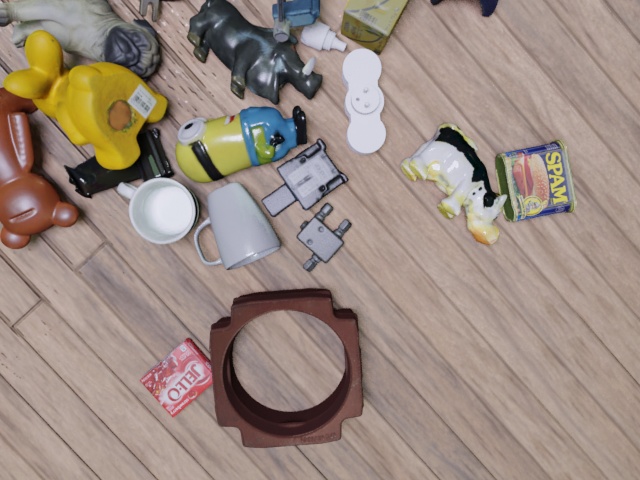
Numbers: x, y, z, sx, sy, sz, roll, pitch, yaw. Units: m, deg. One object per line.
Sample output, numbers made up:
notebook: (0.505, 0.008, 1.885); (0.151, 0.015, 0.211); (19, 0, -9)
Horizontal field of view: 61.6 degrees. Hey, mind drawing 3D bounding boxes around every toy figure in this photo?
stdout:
toy figure: (-0.106, -0.130, 0.724); (0.180, 0.082, 0.089); (-9, 92, -2)

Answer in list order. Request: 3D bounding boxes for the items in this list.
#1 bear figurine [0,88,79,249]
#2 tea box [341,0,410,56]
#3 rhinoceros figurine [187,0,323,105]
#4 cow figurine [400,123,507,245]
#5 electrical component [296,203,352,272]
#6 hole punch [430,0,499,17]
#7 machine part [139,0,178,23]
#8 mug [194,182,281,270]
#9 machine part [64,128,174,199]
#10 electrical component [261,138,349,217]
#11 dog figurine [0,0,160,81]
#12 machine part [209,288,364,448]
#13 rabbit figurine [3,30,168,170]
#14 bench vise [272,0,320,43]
bear figurine: (-0.409, -0.098, 0.722); (0.120, 0.132, 0.195); (-27, 112, 3)
tea box: (0.096, -0.342, 0.700); (0.068, 0.098, 0.169); (28, 92, -3)
rhinoceros figurine: (-0.087, -0.248, 0.723); (0.190, 0.073, 0.112); (36, 83, -1)
cow figurine: (0.200, -0.075, 0.737); (0.098, 0.068, 0.167); (-45, 94, -3)
electrical component: (-0.002, -0.002, 0.761); (0.063, 0.021, 0.094); (40, 94, -3)
hole punch: (0.210, -0.362, 0.694); (0.092, 0.116, 0.142); (13, 95, -9)
machine part: (-0.210, -0.411, 0.704); (0.079, 0.079, 0.243); (7, 93, -1)
mug: (-0.121, -0.018, 0.737); (0.110, 0.081, 0.107); (-23, 84, 7)
machine part: (-0.279, -0.099, 0.746); (0.139, 0.039, 0.084); (-18, 99, 0)
electrical component: (-0.028, -0.078, 0.744); (0.119, 0.048, 0.074); (-31, 93, 0)
dog figurine: (-0.300, -0.311, 0.711); (0.190, 0.121, 0.172); (9, 98, -15)
machine part: (-0.044, 0.171, 0.743); (0.202, 0.087, 0.200); (-5, 94, -1)
rabbit figurine: (-0.313, -0.177, 0.682); (0.173, 0.162, 0.122); (22, 85, 33)
bench vise: (-0.023, -0.361, 0.675); (0.224, 0.128, 0.240); (-1, 75, 8)
